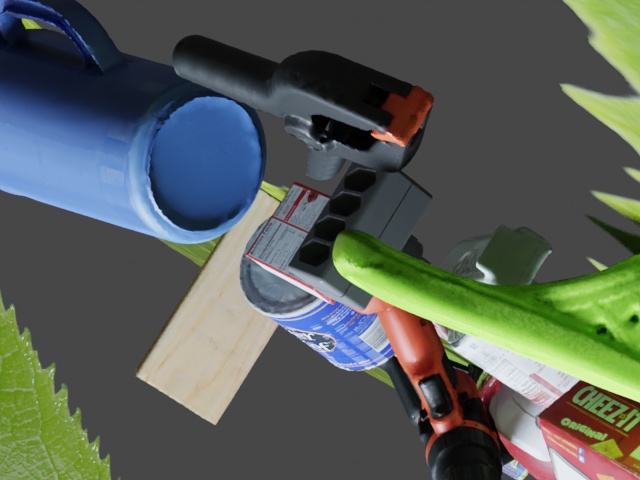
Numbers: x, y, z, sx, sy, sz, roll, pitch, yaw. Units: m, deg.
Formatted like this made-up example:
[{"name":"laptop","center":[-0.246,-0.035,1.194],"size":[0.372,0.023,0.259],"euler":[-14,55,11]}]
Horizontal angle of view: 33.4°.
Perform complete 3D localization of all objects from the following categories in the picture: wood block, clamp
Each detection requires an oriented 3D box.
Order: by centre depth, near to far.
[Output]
[{"name":"clamp","center":[-0.009,-0.071,0.541],"size":[0.120,0.039,0.172],"euler":[29,169,-21]},{"name":"wood block","center":[-0.084,0.062,1.027],"size":[0.090,0.206,0.091],"euler":[33,173,-6]},{"name":"clamp","center":[0.104,0.139,1.270],"size":[0.164,0.036,0.210],"euler":[-3,-146,-44]}]

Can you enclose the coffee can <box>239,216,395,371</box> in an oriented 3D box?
[{"name":"coffee can","center":[0.009,0.044,0.938],"size":[0.103,0.103,0.140],"euler":[26,170,39]}]

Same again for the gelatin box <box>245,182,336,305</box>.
[{"name":"gelatin box","center":[-0.006,0.001,0.834],"size":[0.089,0.073,0.030],"euler":[24,169,45]}]

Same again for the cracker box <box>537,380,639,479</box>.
[{"name":"cracker box","center":[0.228,0.191,0.620],"size":[0.164,0.072,0.213],"euler":[27,147,54]}]

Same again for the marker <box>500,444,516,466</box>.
[{"name":"marker","center":[0.205,0.175,0.958],"size":[0.020,0.121,0.020],"euler":[160,90,-73]}]

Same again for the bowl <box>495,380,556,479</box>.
[{"name":"bowl","center":[0.201,0.165,0.891],"size":[0.162,0.055,0.162],"euler":[32,-163,-11]}]

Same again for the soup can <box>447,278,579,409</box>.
[{"name":"soup can","center":[0.142,0.067,0.692],"size":[0.102,0.068,0.068],"euler":[33,172,-4]}]

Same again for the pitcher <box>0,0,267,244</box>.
[{"name":"pitcher","center":[-0.153,-0.083,0.753],"size":[0.149,0.145,0.243],"euler":[23,177,-44]}]

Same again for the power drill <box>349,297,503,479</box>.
[{"name":"power drill","center":[0.071,0.091,0.747],"size":[0.184,0.057,0.187],"euler":[-92,-23,-73]}]

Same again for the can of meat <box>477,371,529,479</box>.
[{"name":"can of meat","center":[0.194,0.187,1.111],"size":[0.084,0.102,0.057],"euler":[29,172,4]}]

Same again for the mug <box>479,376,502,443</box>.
[{"name":"mug","center":[0.201,0.170,1.030],"size":[0.081,0.093,0.117],"euler":[30,180,-23]}]

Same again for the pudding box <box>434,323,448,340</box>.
[{"name":"pudding box","center":[0.110,0.061,0.881],"size":[0.090,0.039,0.113],"euler":[30,172,18]}]
